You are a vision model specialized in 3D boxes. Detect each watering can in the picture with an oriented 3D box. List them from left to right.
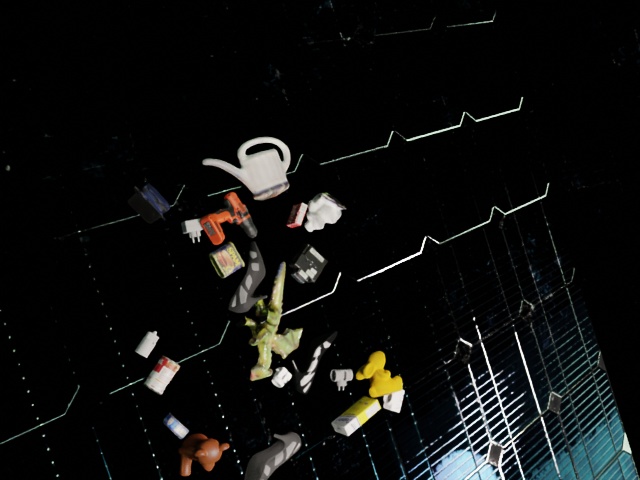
[{"bbox_3d":[-0.243,-0.248,1.868,0.351,0.103,0.223,-24,96,-33],"label":"watering can"}]

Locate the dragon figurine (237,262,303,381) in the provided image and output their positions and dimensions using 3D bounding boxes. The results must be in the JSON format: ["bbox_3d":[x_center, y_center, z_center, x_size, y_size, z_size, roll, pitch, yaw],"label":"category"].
[{"bbox_3d":[-0.155,0.309,1.858,0.239,0.122,0.417,46,62,-37],"label":"dragon figurine"}]

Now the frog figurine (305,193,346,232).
[{"bbox_3d":[0.006,-0.102,2.020,0.136,0.125,0.158,28,105,-34],"label":"frog figurine"}]
